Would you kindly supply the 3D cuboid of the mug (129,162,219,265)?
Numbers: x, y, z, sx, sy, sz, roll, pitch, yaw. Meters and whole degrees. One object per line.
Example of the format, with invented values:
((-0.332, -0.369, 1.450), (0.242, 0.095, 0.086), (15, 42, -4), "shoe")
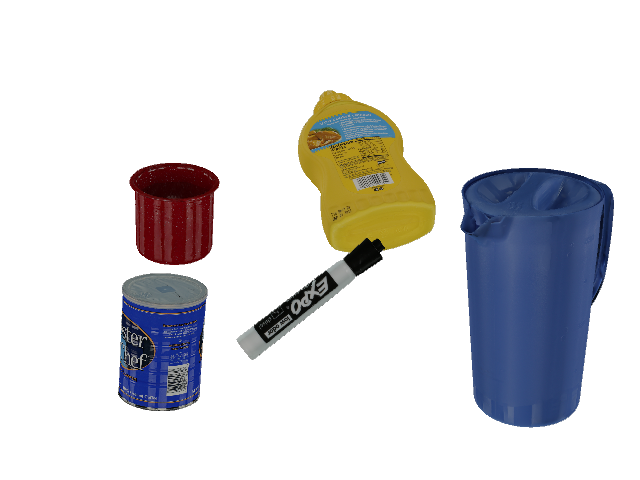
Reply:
((-0.157, -0.032, 1.139), (0.093, 0.081, 0.117), (-3, 29, -13), "mug")

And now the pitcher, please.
((0.216, 0.055, 1.061), (0.149, 0.243, 0.145), (1, 24, 10), "pitcher")

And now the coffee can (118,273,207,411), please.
((-0.194, 0.123, 1.306), (0.103, 0.140, 0.103), (5, 18, -2), "coffee can")

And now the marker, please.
((-0.005, 0.039, 0.741), (0.121, 0.020, 0.020), (-38, 2, -2), "marker")

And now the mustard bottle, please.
((0.031, -0.074, 0.968), (0.096, 0.058, 0.192), (-13, 46, -8), "mustard bottle")
